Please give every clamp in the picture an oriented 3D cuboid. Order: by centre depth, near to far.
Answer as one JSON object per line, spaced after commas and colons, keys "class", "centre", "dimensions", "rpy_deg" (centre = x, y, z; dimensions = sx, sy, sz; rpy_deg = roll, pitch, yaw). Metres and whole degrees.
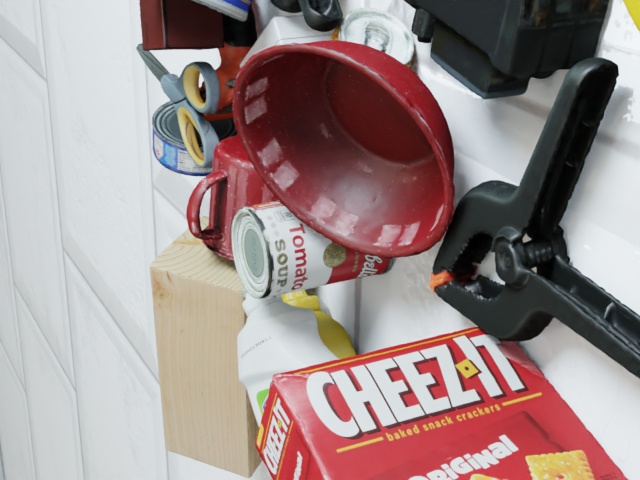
{"class": "clamp", "centre": [0.122, 0.016, 0.587], "dimensions": [0.210, 0.036, 0.164], "rpy_deg": [139, 118, -64]}
{"class": "clamp", "centre": [-0.002, -0.208, 0.737], "dimensions": [0.120, 0.039, 0.172], "rpy_deg": [-67, 22, 8]}

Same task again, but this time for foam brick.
{"class": "foam brick", "centre": [-0.112, -0.191, 0.851], "dimensions": [0.053, 0.051, 0.078], "rpy_deg": [14, 109, 60]}

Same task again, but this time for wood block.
{"class": "wood block", "centre": [-0.083, 0.095, 0.939], "dimensions": [0.091, 0.090, 0.206], "rpy_deg": [15, 126, 20]}

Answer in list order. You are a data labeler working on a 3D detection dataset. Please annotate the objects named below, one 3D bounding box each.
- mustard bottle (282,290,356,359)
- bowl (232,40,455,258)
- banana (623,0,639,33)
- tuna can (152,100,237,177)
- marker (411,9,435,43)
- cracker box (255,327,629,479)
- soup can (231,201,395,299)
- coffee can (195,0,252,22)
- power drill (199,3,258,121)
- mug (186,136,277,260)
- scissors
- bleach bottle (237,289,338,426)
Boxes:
{"class": "mustard bottle", "centre": [-0.001, 0.123, 0.866], "dimensions": [0.096, 0.058, 0.191], "rpy_deg": [-30, 73, 56]}
{"class": "bowl", "centre": [0.025, -0.067, 0.667], "dimensions": [0.162, 0.055, 0.162], "rpy_deg": [27, 145, 21]}
{"class": "banana", "centre": [0.167, -0.094, 0.447], "dimensions": [0.198, 0.037, 0.070], "rpy_deg": [69, 155, 20]}
{"class": "tuna can", "centre": [-0.111, -0.095, 0.974], "dimensions": [0.086, 0.086, 0.034], "rpy_deg": [54, 148, 42]}
{"class": "marker", "centre": [0.072, -0.174, 0.635], "dimensions": [0.020, 0.020, 0.121], "rpy_deg": [52, 144, 45]}
{"class": "cracker box", "centre": [0.083, 0.150, 0.576], "dimensions": [0.214, 0.163, 0.072], "rpy_deg": [56, 145, 40]}
{"class": "soup can", "centre": [-0.005, 0.001, 0.772], "dimensions": [0.069, 0.102, 0.068], "rpy_deg": [36, 132, 56]}
{"class": "coffee can", "centre": [-0.075, -0.241, 0.759], "dimensions": [0.103, 0.102, 0.140], "rpy_deg": [36, 106, 56]}
{"class": "power drill", "centre": [-0.096, -0.202, 0.931], "dimensions": [0.185, 0.057, 0.187], "rpy_deg": [-10, 91, 65]}
{"class": "mug", "centre": [-0.057, -0.034, 0.858], "dimensions": [0.093, 0.117, 0.081], "rpy_deg": [31, 123, 44]}
{"class": "scissors", "centre": [-0.124, -0.145, 0.926], "dimensions": [0.202, 0.016, 0.096], "rpy_deg": [61, 147, 36]}
{"class": "bleach bottle", "centre": [0.007, 0.141, 0.784], "dimensions": [0.103, 0.068, 0.251], "rpy_deg": [-34, 70, 27]}
